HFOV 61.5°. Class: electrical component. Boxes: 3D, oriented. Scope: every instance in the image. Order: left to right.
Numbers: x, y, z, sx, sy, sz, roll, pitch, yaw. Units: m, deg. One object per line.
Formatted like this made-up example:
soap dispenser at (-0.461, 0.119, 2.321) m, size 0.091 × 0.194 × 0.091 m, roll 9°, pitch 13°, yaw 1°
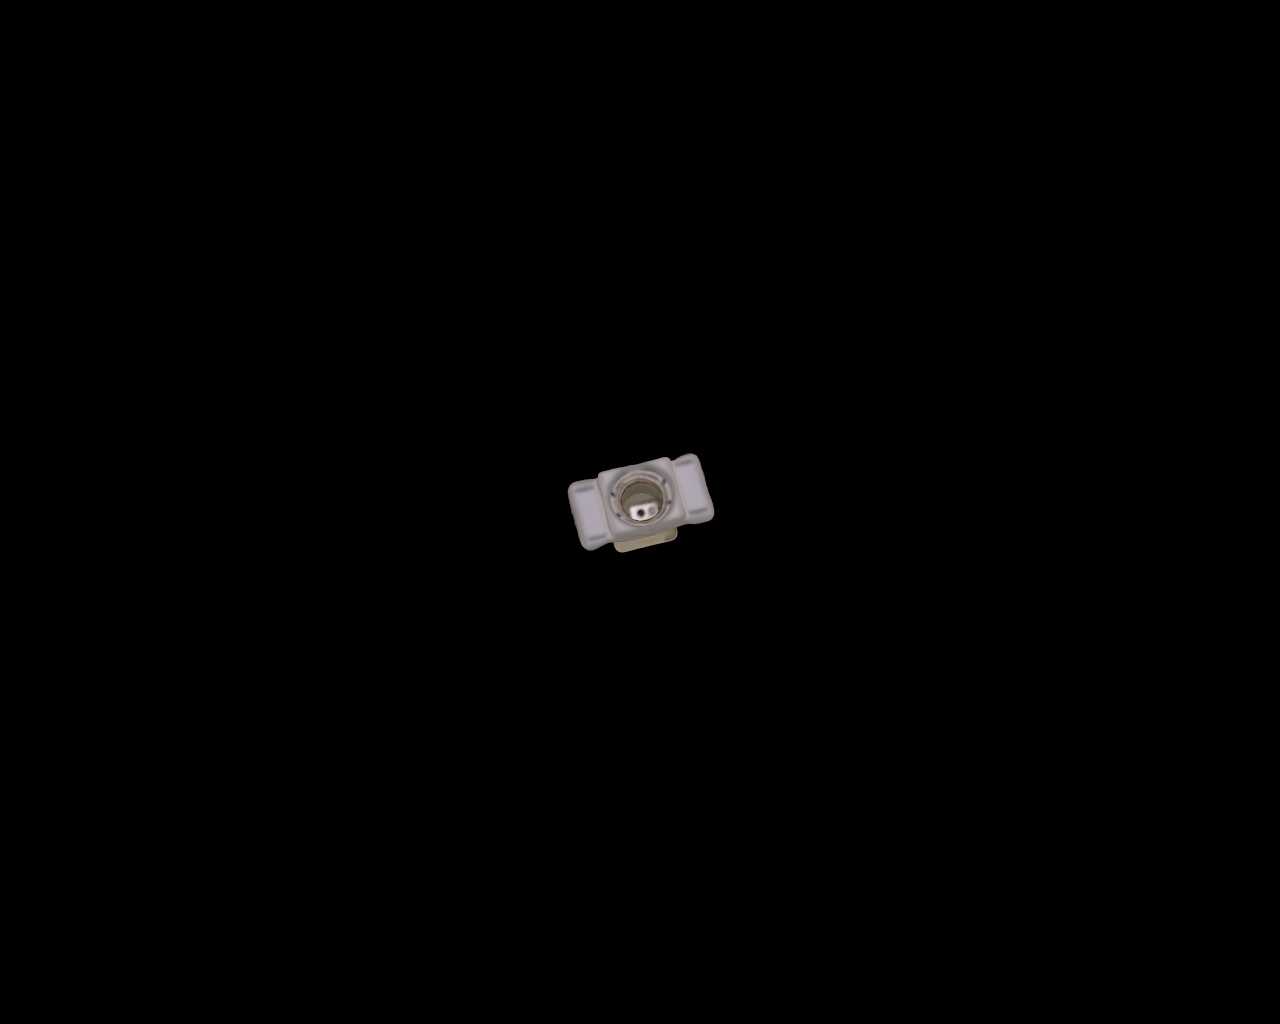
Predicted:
electrical component at (0.001, -0.003, 0.650) m, size 0.081 × 0.042 × 0.063 m, roll -13°, pitch -15°, yaw -3°
